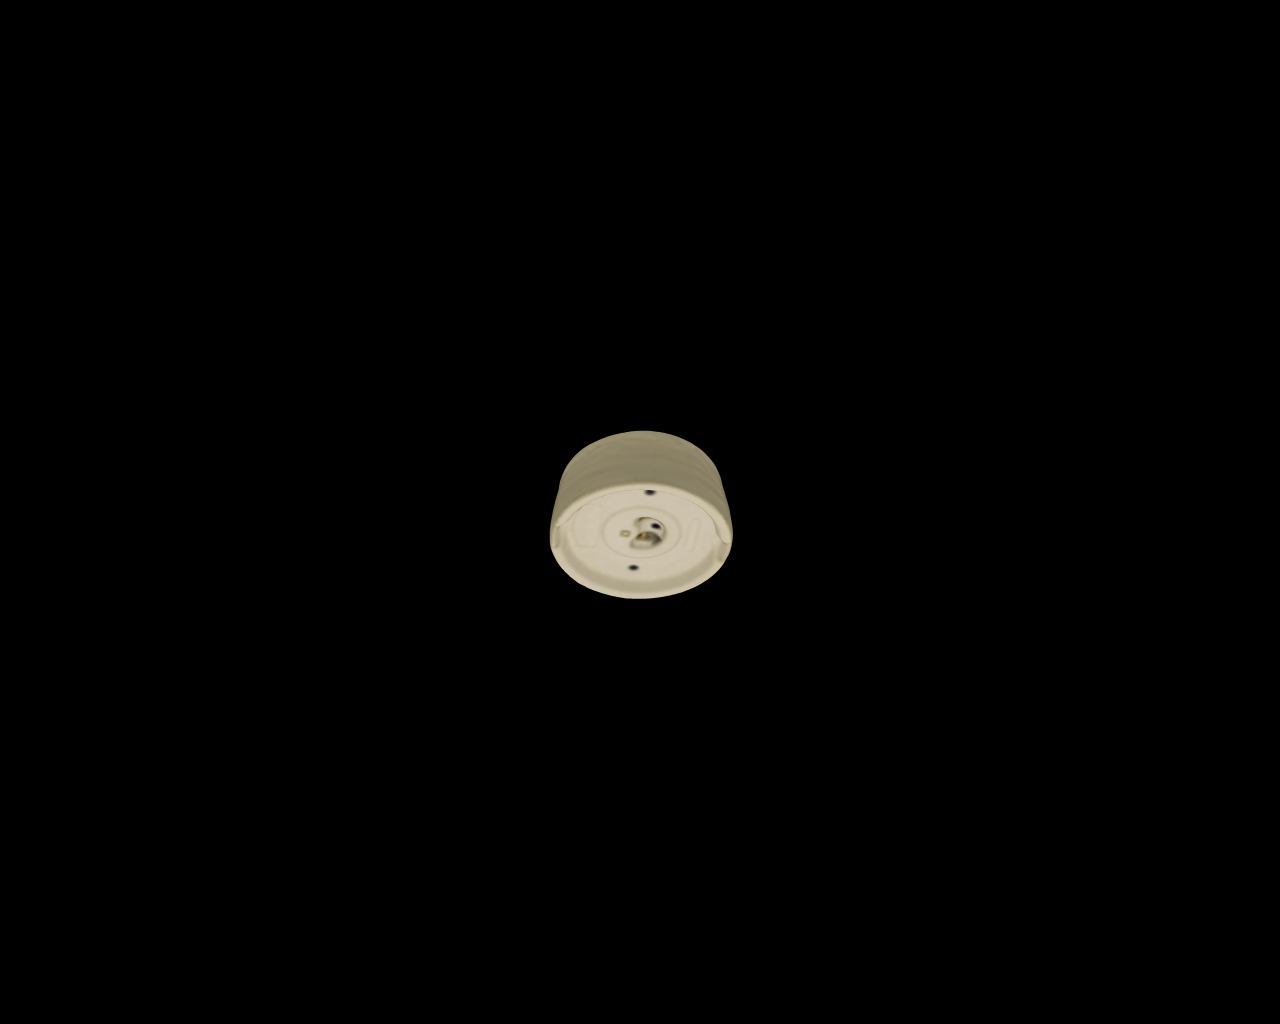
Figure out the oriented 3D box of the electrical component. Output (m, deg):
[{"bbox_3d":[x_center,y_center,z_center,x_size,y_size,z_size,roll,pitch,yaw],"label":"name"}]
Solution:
[{"bbox_3d":[0.001,-0.003,0.650,0.108,0.060,0.108,0,-42,0],"label":"electrical component"}]
